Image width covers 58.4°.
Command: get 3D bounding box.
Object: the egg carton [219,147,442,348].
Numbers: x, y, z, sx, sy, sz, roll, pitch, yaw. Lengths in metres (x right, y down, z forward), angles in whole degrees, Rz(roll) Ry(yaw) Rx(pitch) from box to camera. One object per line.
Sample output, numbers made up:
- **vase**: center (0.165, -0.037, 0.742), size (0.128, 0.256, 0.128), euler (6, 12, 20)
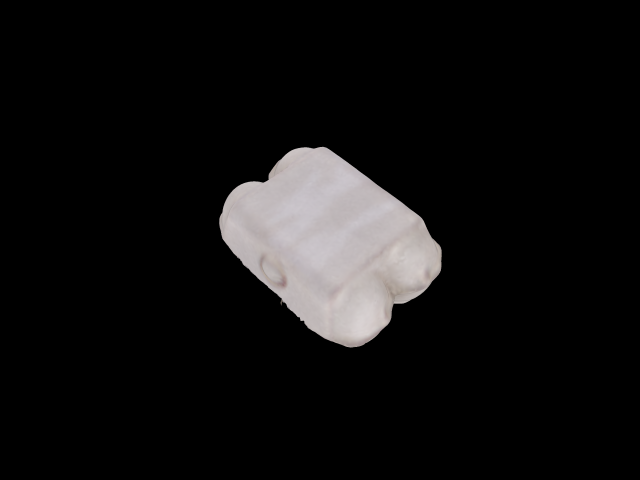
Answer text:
- **egg carton**: center (0.004, 0.001, 0.400), size (0.107, 0.069, 0.150), euler (-39, 62, -25)
